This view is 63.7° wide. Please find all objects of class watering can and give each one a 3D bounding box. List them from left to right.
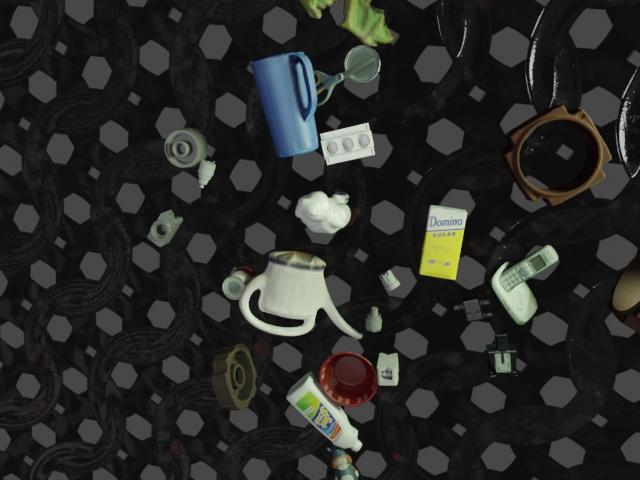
[{"bbox_3d":[-0.035,0.148,1.366,0.347,0.104,0.224,11,92,-14],"label":"watering can"}]

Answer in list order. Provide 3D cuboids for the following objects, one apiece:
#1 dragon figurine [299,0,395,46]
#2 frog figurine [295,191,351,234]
[{"bbox_3d":[0.143,-0.580,1.205,0.411,0.125,0.237,10,121,11],"label":"dragon figurine"},{"bbox_3d":[0.004,-0.065,1.286,0.137,0.161,0.121,18,107,7],"label":"frog figurine"}]
